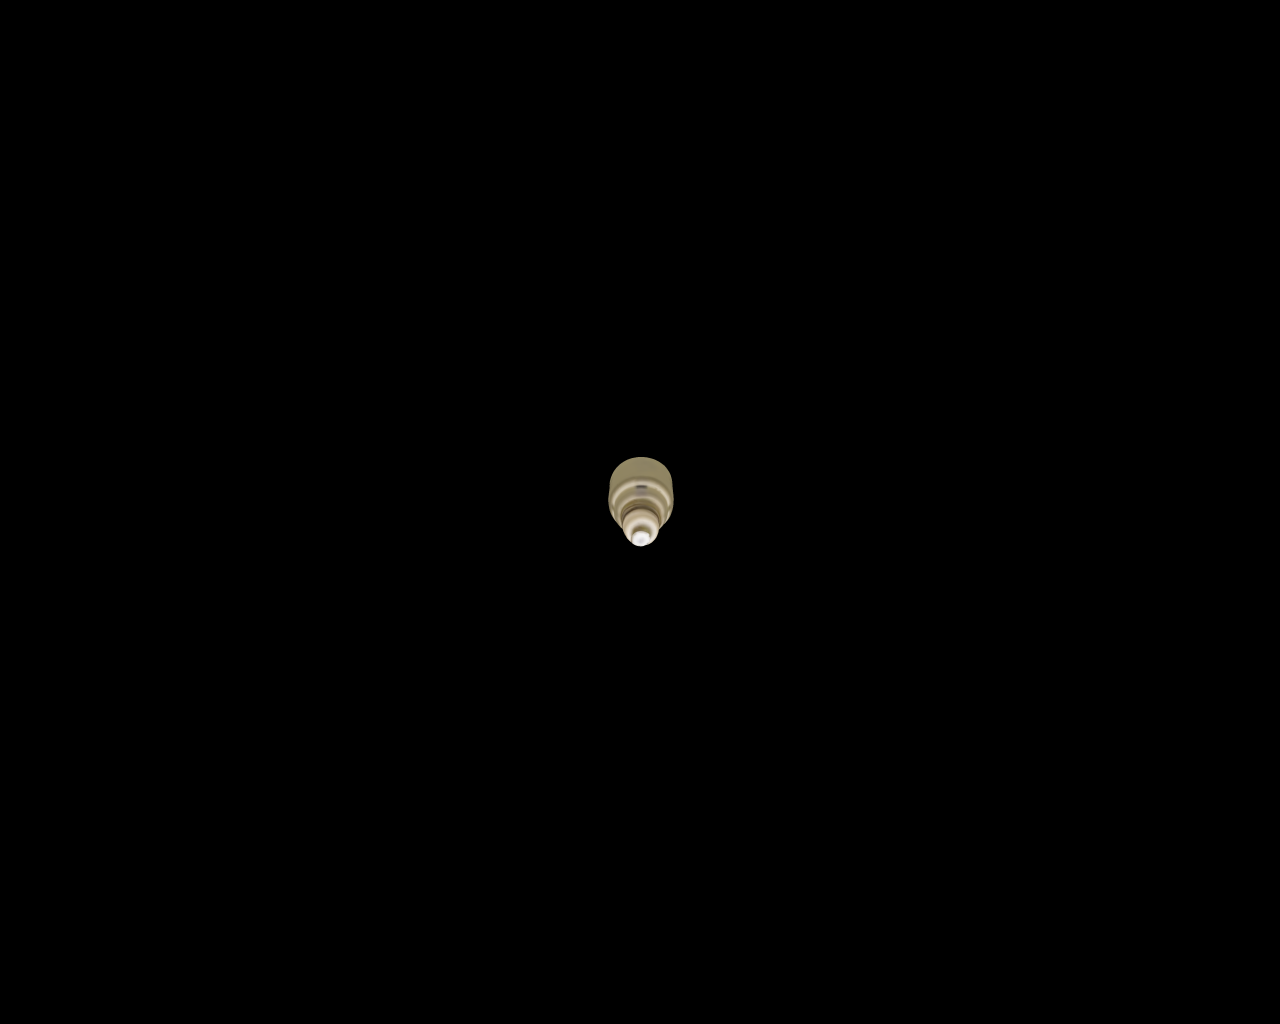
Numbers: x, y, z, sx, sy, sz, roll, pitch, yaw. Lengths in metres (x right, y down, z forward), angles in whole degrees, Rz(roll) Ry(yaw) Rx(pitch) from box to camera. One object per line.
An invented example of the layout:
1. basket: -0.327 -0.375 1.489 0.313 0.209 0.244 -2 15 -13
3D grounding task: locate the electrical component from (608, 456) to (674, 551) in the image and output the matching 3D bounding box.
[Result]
1. electrical component: 0.001 -0.003 0.650 0.040 0.040 0.078 0 30 0
